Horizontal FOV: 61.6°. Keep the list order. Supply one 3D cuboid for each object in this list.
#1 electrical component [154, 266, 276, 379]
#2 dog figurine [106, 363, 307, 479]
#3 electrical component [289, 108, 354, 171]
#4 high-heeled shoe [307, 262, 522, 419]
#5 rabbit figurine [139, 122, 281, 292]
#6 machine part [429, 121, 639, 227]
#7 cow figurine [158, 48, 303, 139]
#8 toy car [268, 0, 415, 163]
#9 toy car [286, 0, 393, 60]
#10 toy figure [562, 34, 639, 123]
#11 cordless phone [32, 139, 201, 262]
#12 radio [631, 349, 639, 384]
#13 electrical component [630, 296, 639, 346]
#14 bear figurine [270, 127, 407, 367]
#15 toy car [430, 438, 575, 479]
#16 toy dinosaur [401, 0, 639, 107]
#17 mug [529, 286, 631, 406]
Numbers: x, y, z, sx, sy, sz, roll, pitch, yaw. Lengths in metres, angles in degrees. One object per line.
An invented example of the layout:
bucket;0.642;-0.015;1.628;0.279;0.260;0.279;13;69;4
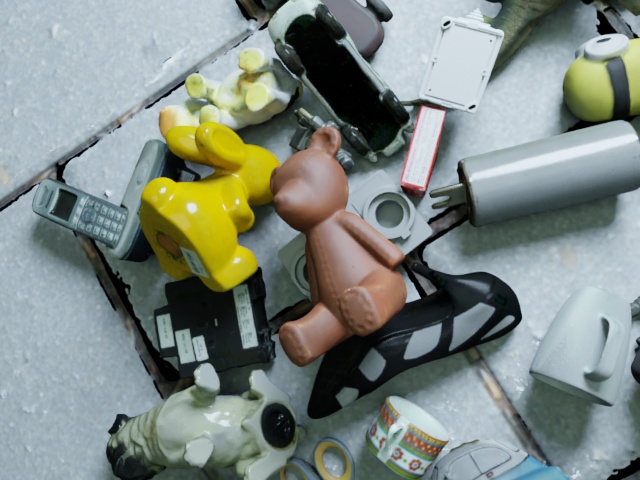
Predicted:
electrical component;-0.126;0.096;0.627;0.134;0.058;0.115;-10;82;9
dog figurine;-0.132;0.227;0.615;0.172;0.121;0.190;34;135;-25
electrical component;0.000;-0.112;0.603;0.078;0.102;0.045;25;98;-12
high-heeled shoe;0.102;0.126;0.593;0.145;0.086;0.248;29;110;-18
rabbit figurine;-0.112;-0.052;0.592;0.173;0.122;0.162;-41;119;-32
machine part;0.237;-0.068;0.565;0.243;0.079;0.079;-14;84;8
cow figurine;-0.107;-0.159;0.633;0.167;0.098;0.068;-15;88;27
toy car;0.025;-0.176;0.597;0.073;0.056;0.201;-38;106;14
toy car;-0.006;-0.289;0.635;0.202;0.053;0.089;43;104;6
toy figure;0.348;-0.167;0.551;0.180;0.082;0.089;2;83;7
cordless phone;-0.253;-0.063;0.650;0.184;0.088;0.146;20;90;15
radio;0.430;0.139;0.504;0.230;0.073;0.131;33;92;3
electrical component;0.367;0.073;0.559;0.094;0.021;0.063;-29;81;7
bear figurine;0.001;-0.002;0.512;0.120;0.132;0.196;-30;85;35
toy car;0.167;0.257;0.544;0.162;0.109;0.103;-30;64;-2
toy dinosaur;0.260;-0.315;0.542;0.198;0.105;0.471;29;109;-3
mug;0.269;0.100;0.537;0.081;0.109;0.107;21;77;14
